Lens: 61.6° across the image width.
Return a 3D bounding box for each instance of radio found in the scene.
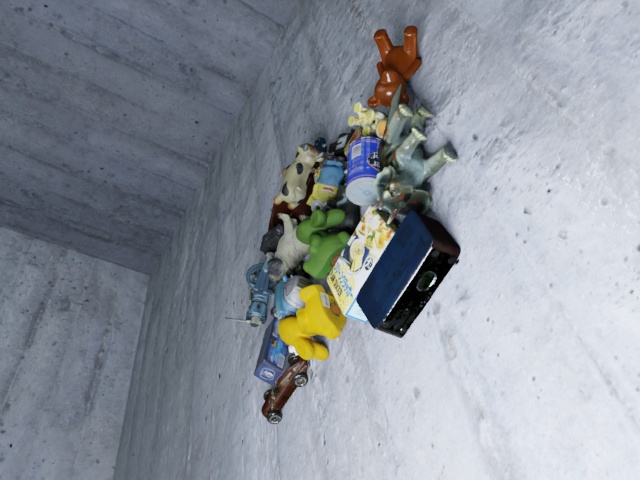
[{"bbox_3d":[0.168,0.069,1.051,0.229,0.073,0.131,-61,26,19],"label":"radio"}]

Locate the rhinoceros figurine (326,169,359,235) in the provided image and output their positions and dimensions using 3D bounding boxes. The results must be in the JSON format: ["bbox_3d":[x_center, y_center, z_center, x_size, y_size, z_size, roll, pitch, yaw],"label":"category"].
[{"bbox_3d":[0.073,-0.103,1.392,0.112,0.073,0.190,-34,41,53],"label":"rhinoceros figurine"}]

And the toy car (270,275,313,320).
[{"bbox_3d":[-0.064,0.145,1.398,0.103,0.109,0.162,-57,10,29],"label":"toy car"}]

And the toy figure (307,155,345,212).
[{"bbox_3d":[0.029,-0.143,1.493,0.082,0.089,0.180,14,92,29],"label":"toy figure"}]

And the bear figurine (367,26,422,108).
[{"bbox_3d":[0.181,-0.430,1.357,0.120,0.131,0.196,5,51,26],"label":"bear figurine"}]

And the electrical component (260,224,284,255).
[{"bbox_3d":[-0.114,0.017,1.628,0.134,0.115,0.058,-35,35,51],"label":"electrical component"}]

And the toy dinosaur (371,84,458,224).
[{"bbox_3d":[0.182,-0.188,1.200,0.192,0.131,0.405,-52,22,30],"label":"toy dinosaur"}]

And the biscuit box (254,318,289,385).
[{"bbox_3d":[-0.121,0.287,1.420,0.062,0.059,0.203,-55,11,25],"label":"biscuit box"}]

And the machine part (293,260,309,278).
[{"bbox_3d":[-0.074,0.130,1.547,0.138,0.039,0.084,-60,33,13],"label":"machine part"}]

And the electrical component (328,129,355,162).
[{"bbox_3d":[0.072,-0.270,1.566,0.119,0.047,0.075,-17,55,61],"label":"electrical component"}]

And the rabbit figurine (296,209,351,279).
[{"bbox_3d":[-0.003,-0.004,1.321,0.170,0.121,0.159,43,125,39],"label":"rabbit figurine"}]

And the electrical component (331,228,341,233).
[{"bbox_3d":[0.045,-0.007,1.432,0.063,0.021,0.094,-29,44,55],"label":"electrical component"}]

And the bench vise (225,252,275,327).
[{"bbox_3d":[-0.173,0.138,1.620,0.224,0.129,0.240,-65,-4,-46],"label":"bench vise"}]

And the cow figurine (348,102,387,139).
[{"bbox_3d":[0.153,-0.295,1.382,0.168,0.098,0.068,47,124,49],"label":"cow figurine"}]

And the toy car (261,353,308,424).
[{"bbox_3d":[-0.092,0.373,1.360,0.202,0.053,0.089,-58,23,22],"label":"toy car"}]

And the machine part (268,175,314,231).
[{"bbox_3d":[-0.075,-0.101,1.686,0.201,0.087,0.201,-32,41,52],"label":"machine part"}]

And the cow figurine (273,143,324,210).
[{"bbox_3d":[-0.059,-0.193,1.542,0.127,0.085,0.195,-22,47,57],"label":"cow figurine"}]

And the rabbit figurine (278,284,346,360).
[{"bbox_3d":[-0.022,0.207,1.277,0.173,0.121,0.162,-28,65,27],"label":"rabbit figurine"}]

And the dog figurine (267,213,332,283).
[{"bbox_3d":[-0.053,0.032,1.492,0.173,0.121,0.190,4,82,30],"label":"dog figurine"}]

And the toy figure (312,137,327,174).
[{"bbox_3d":[-0.022,-0.261,1.743,0.154,0.064,0.058,-59,-12,9],"label":"toy figure"}]
